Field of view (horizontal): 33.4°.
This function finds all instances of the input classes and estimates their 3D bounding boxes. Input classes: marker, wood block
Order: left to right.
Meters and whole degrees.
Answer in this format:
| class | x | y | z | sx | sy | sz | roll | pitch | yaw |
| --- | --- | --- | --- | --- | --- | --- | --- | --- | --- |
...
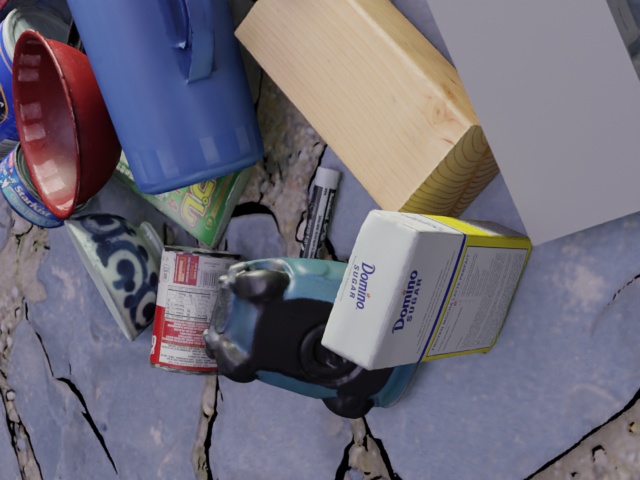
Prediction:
| class | x | y | z | sx | sy | sz | roll | pitch | yaw |
| --- | --- | --- | --- | --- | --- | --- | --- | --- | --- |
| marker | -0.006 | 0.001 | 0.864 | 0.020 | 0.020 | 0.121 | 16 | 97 | 34 |
| wood block | 0.041 | -0.115 | 0.796 | 0.091 | 0.090 | 0.206 | -50 | 62 | 22 |

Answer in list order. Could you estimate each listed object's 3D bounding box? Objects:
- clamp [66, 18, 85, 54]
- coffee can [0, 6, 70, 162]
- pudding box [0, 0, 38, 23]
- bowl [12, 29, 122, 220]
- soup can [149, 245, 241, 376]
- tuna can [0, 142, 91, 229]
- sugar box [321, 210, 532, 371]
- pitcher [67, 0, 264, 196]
| class | x | y | z | sx | sy | sz | roll | pitch | yaw |
| --- | --- | --- | --- | --- | --- | --- | --- | --- | --- |
| clamp | -0.207 | -0.227 | 0.971 | 0.039 | 0.171 | 0.120 | 23 | 145 | 29 |
| coffee can | -0.301 | -0.144 | 1.028 | 0.141 | 0.102 | 0.103 | -31 | 70 | 30 |
| pudding box | -0.286 | -0.253 | 1.021 | 0.039 | 0.113 | 0.090 | 45 | 115 | -9 |
| bowl | -0.211 | -0.101 | 0.912 | 0.162 | 0.055 | 0.162 | 31 | 128 | 52 |
| soup can | -0.105 | 0.059 | 0.899 | 0.069 | 0.068 | 0.102 | 7 | 91 | 35 |
| tuna can | -0.258 | -0.054 | 1.003 | 0.034 | 0.085 | 0.086 | -35 | 68 | 30 |
| sugar box | 0.076 | 0.032 | 0.709 | 0.048 | 0.175 | 0.093 | 26 | 102 | 34 |
| pitcher | -0.123 | -0.164 | 0.838 | 0.145 | 0.149 | 0.243 | -14 | 97 | 20 |
